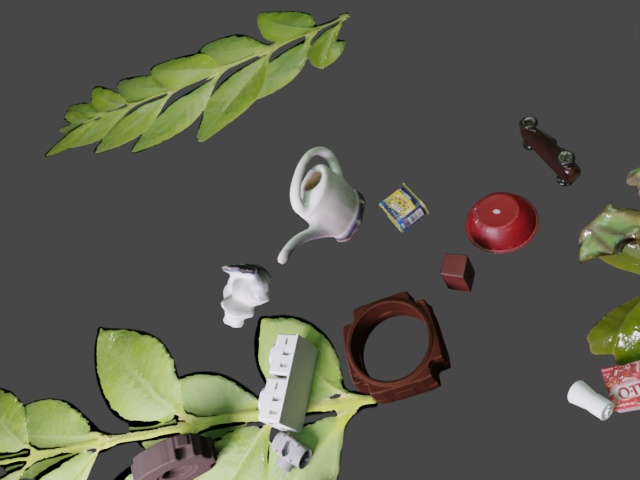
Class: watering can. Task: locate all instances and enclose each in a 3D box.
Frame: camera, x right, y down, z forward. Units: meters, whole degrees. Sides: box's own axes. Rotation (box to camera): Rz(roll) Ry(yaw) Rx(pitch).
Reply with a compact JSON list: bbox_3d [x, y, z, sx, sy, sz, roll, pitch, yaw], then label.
[{"bbox_3d":[0.004,-0.064,1.280,0.103,0.222,0.354,-14,53,44],"label":"watering can"}]

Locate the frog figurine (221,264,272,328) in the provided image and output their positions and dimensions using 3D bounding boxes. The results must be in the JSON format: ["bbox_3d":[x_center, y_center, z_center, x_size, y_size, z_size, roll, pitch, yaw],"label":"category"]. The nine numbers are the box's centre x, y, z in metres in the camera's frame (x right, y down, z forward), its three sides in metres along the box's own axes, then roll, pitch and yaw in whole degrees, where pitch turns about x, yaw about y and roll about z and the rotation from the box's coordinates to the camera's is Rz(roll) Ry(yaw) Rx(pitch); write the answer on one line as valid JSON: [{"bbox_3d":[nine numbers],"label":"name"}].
[{"bbox_3d":[-0.190,0.145,1.334,0.137,0.123,0.159,2,97,20],"label":"frog figurine"}]

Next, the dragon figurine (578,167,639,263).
[{"bbox_3d":[0.620,0.028,0.985,0.244,0.121,0.413,13,77,53],"label":"dragon figurine"}]
